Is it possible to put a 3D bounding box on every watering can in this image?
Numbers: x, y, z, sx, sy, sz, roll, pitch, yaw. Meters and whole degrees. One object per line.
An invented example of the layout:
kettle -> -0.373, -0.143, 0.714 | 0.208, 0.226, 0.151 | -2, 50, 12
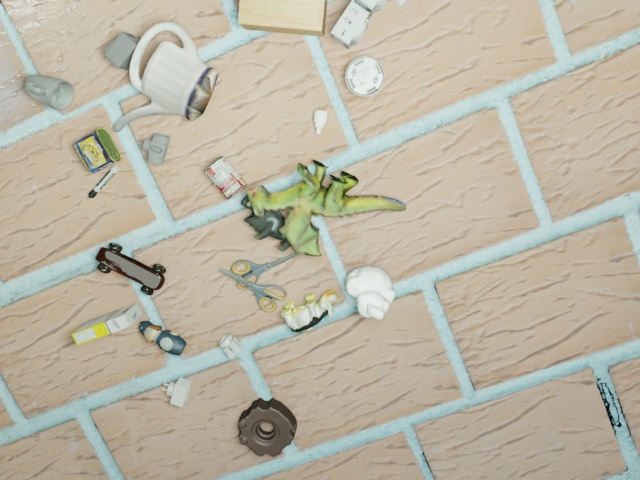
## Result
watering can -> -0.402, -0.387, 1.348 | 0.224, 0.106, 0.342 | 31, 116, -3

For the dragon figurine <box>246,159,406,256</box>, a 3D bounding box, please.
dragon figurine -> 0.004, -0.069, 1.366 | 0.409, 0.124, 0.240 | 23, 105, -9

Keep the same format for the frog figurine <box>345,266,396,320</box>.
frog figurine -> 0.133, 0.138, 1.382 | 0.137, 0.161, 0.121 | 25, 103, -2
